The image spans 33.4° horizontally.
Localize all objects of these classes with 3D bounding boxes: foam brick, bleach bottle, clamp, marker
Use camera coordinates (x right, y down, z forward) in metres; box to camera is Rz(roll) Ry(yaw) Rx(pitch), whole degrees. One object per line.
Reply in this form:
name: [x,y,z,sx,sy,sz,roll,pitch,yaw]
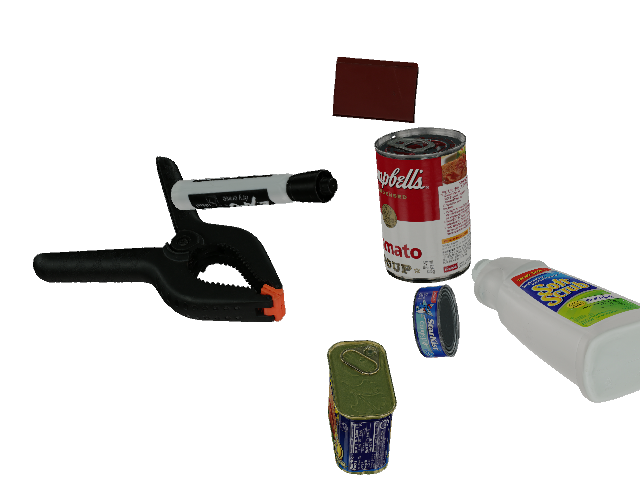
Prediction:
foam brick: [0.051,-0.141,0.995,0.078,0.051,0.053,5,15,3]
bleach bottle: [0.215,0.068,1.010,0.102,0.068,0.251,-14,21,-21]
clamp: [-0.110,0.005,0.889,0.210,0.036,0.164,19,51,23]
marker: [-0.040,-0.029,0.632,0.121,0.020,0.020,-1,-1,39]

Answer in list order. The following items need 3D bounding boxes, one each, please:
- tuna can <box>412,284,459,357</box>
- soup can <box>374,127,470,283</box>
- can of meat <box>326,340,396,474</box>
tuna can: [0.137,0.096,1.266,0.034,0.086,0.086,-6,-2,22]
soup can: [0.078,-0.027,0.806,0.068,0.102,0.068,-5,22,2]
can of meat: [0.037,0.161,1.023,0.057,0.084,0.102,-3,37,-5]
